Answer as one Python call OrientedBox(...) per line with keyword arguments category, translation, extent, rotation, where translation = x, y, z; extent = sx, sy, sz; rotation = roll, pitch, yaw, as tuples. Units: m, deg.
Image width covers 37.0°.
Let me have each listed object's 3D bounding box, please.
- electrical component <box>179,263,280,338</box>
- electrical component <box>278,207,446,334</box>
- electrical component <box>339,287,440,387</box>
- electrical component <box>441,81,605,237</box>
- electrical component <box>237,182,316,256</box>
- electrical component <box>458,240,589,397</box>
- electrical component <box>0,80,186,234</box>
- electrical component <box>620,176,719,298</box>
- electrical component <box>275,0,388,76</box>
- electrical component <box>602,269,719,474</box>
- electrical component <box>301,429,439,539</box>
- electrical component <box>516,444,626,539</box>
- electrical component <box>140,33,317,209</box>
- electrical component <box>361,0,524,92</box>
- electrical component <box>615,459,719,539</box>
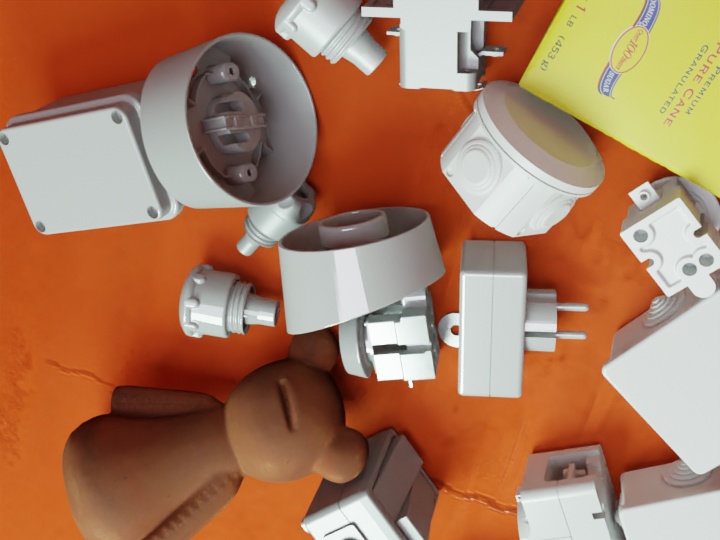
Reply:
OrientedBox(category="electrical component", translation=(-0.084, 0.023, 0.700), extent=(0.062, 0.048, 0.048), rotation=(9, 117, 6))
OrientedBox(category="electrical component", translation=(0.000, 0.000, 0.632), extent=(0.099, 0.099, 0.064), rotation=(-5, 107, 20))
OrientedBox(category="electrical component", translation=(0.018, 0.042, 0.675), extent=(0.055, 0.048, 0.066), rotation=(-6, 113, 12))
OrientedBox(category="electrical component", translation=(0.088, -0.060, 0.584), extent=(0.080, 0.080, 0.051), rotation=(38, 125, -2))
OrientedBox(category="electrical component", translation=(-0.056, -0.031, 0.670), extent=(0.035, 0.035, 0.061), rotation=(43, 122, -5))
OrientedBox(category="electrical component", translation=(0.098, 0.029, 0.642), extent=(0.076, 0.047, 0.083), rotation=(2, 115, 7))
OrientedBox(category="electrical component", translation=(-0.156, -0.069, 0.660), extent=(0.113, 0.057, 0.078), rotation=(-5, 114, 31))
OrientedBox(category="electrical component", translation=(0.172, -0.023, 0.587), extent=(0.048, 0.055, 0.066), rotation=(-35, 100, 28))
OrientedBox(category="electrical component", translation=(-0.013, -0.136, 0.601), extent=(0.062, 0.048, 0.048), rotation=(40, 120, -11))
OrientedBox(category="electrical component", translation=(0.202, 0.055, 0.618), extent=(0.099, 0.048, 0.100), rotation=(46, 119, -7))
OrientedBox(category="electrical component", translation=(0.010, 0.157, 0.702), extent=(0.061, 0.096, 0.061), rotation=(-30, 102, 24))
OrientedBox(category="electrical component", translation=(0.136, 0.164, 0.691), extent=(0.056, 0.050, 0.089), rotation=(-13, 110, 21))
OrientedBox(category="electrical component", translation=(-0.076, -0.083, 0.618), extent=(0.064, 0.099, 0.099), rotation=(-7, 112, 28))
OrientedBox(category="electrical component", translation=(0.045, -0.131, 0.585), extent=(0.081, 0.042, 0.063), rotation=(6, 117, 15))
OrientedBox(category="electrical component", translation=(0.212, 0.163, 0.661), extent=(0.100, 0.048, 0.099), rotation=(-15, 107, 15))
